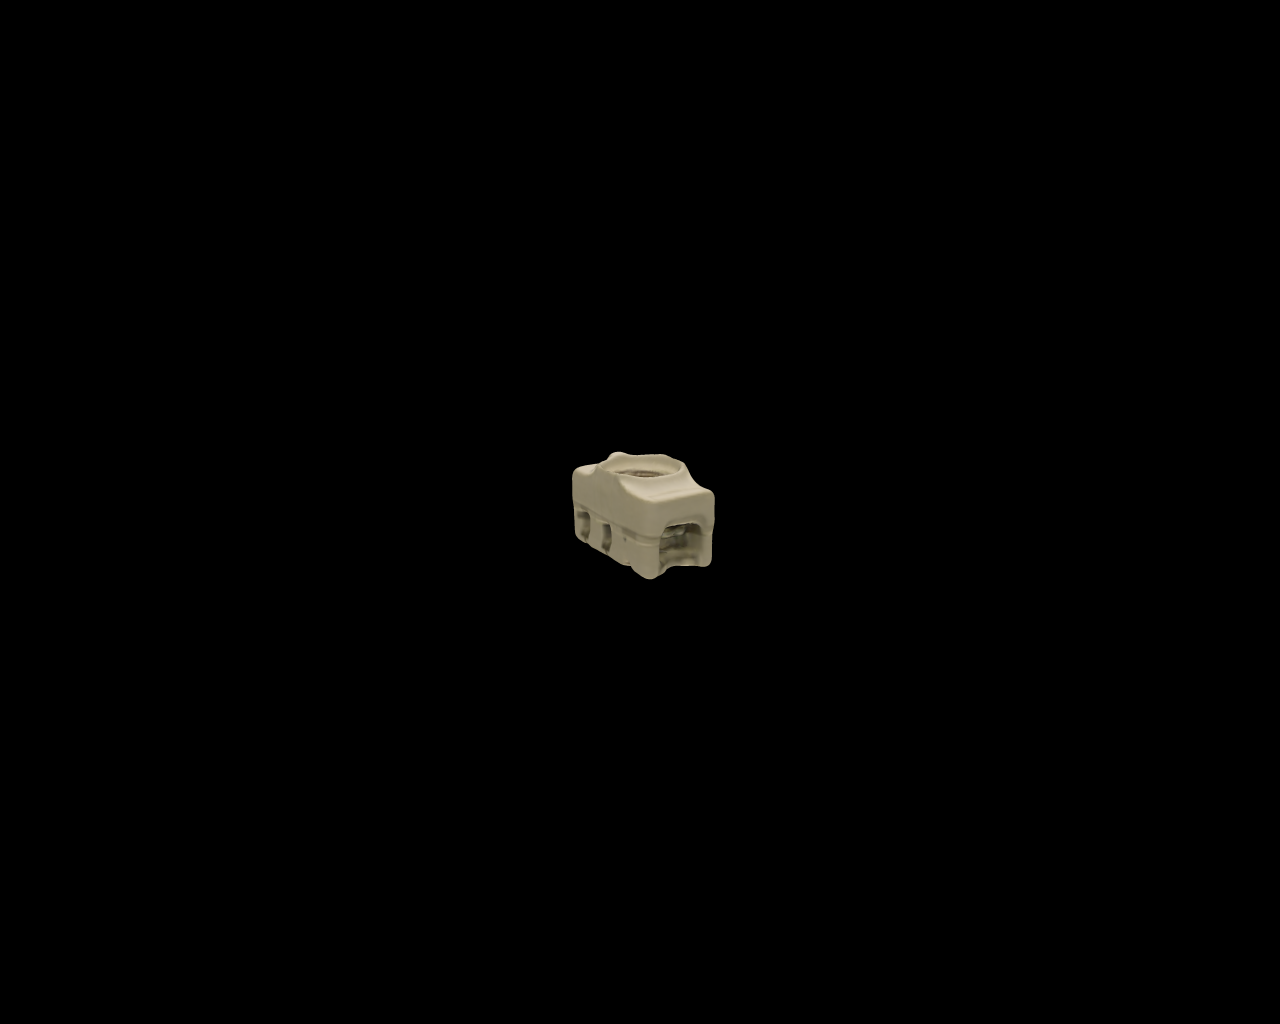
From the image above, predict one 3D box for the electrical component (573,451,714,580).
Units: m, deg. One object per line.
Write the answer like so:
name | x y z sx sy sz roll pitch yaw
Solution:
electrical component | 0.001 -0.003 0.650 0.050 0.055 0.089 -11 21 -30
